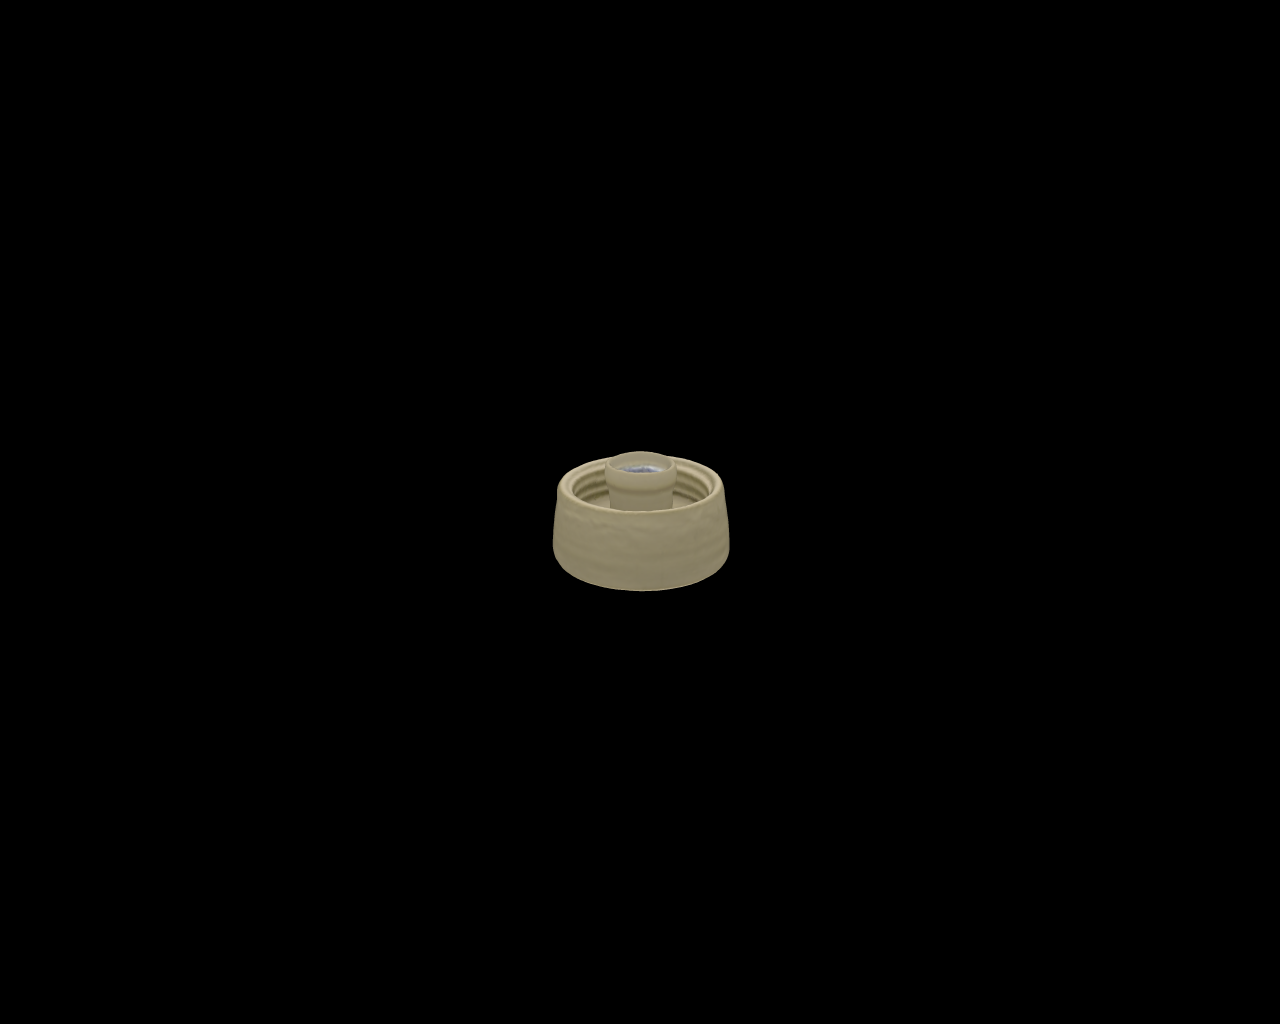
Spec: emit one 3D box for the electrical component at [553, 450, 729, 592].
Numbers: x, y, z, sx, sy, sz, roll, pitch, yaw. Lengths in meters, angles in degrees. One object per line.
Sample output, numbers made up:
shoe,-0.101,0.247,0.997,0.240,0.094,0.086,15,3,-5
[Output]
electrical component,0.001,-0.003,0.650,0.108,0.060,0.108,0,23,0
